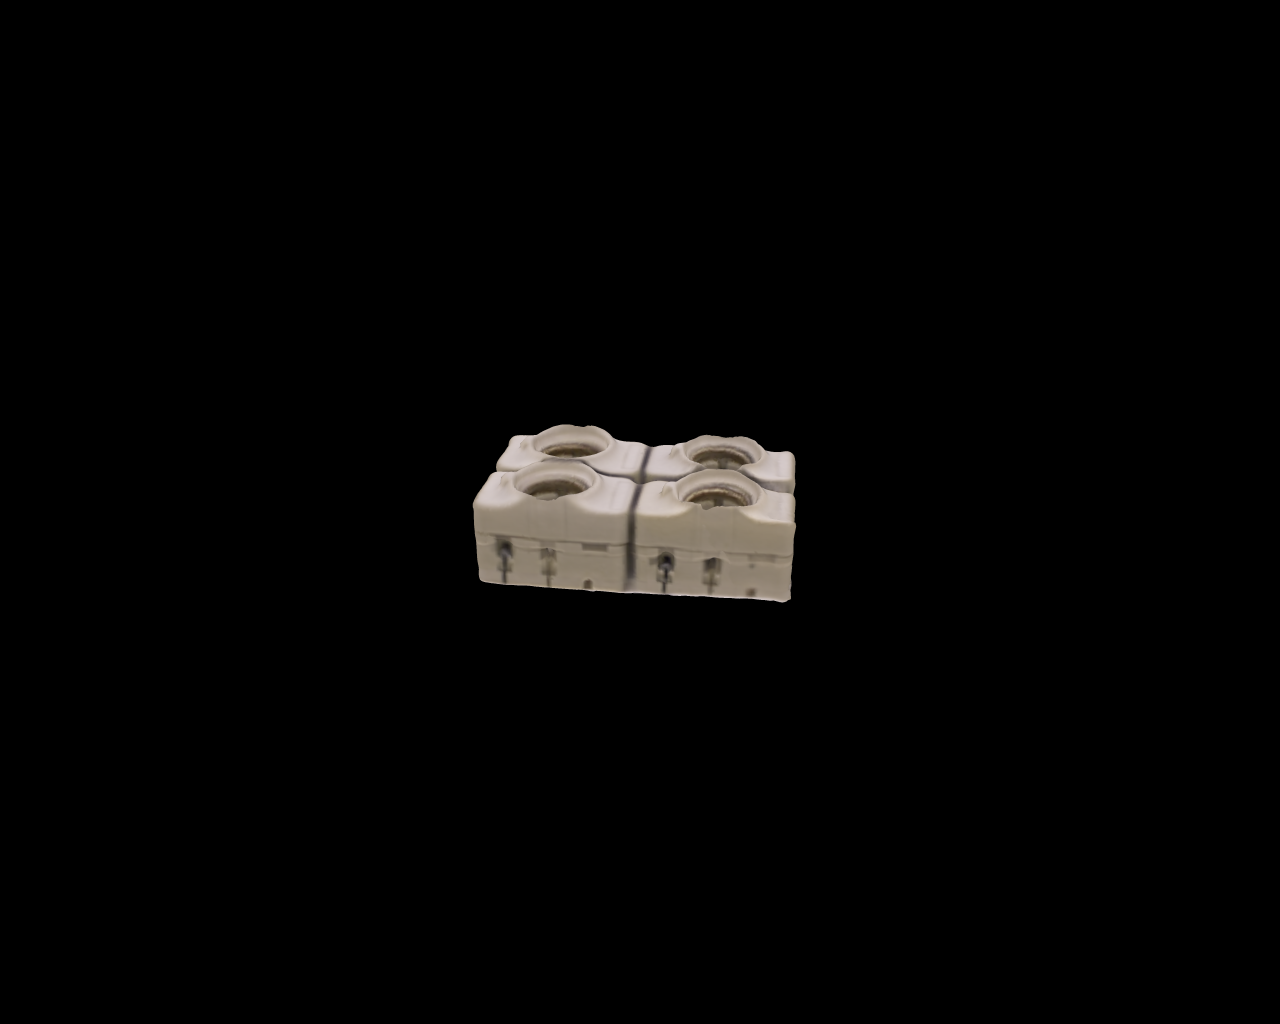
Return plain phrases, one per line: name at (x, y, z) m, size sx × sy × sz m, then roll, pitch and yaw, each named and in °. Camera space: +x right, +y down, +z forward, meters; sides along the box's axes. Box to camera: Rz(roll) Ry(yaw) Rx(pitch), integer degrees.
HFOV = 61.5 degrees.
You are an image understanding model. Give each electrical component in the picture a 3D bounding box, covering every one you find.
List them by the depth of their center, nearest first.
electrical component at (0.001, -0.003, 0.650) m, size 0.186 × 0.060 × 0.105 m, roll 4°, pitch 28°, yaw 7°
